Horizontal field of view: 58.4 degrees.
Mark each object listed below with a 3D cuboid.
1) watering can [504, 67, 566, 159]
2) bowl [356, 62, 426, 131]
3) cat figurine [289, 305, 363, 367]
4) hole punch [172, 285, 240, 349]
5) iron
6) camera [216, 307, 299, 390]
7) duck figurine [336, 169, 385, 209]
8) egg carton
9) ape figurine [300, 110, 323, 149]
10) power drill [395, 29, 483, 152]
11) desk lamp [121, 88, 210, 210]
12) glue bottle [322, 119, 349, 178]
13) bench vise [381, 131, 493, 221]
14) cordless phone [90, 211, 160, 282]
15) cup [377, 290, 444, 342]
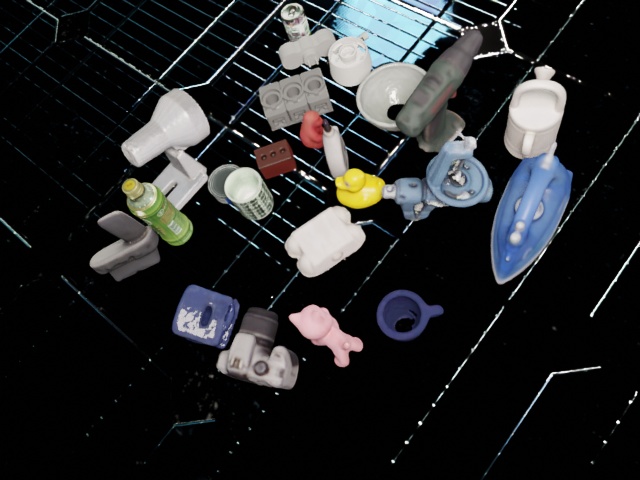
[{"bbox_3d":[0.413,-0.252,1.103,0.100,0.194,0.173,-8,66,9],"label":"watering can"},{"bbox_3d":[0.166,-0.298,1.243,0.167,0.075,0.167,-4,67,11],"label":"bowl"},{"bbox_3d":[0.010,0.168,1.056,0.127,0.118,0.067,35,78,23],"label":"cat figurine"},{"bbox_3d":[-0.223,0.150,1.129,0.101,0.091,0.109,10,70,16],"label":"hole punch"},{"bbox_3d":[0.383,-0.051,1.054,0.118,0.142,0.258,21,73,20],"label":"iron"},{"bbox_3d":[-0.112,0.200,1.078,0.143,0.101,0.137,9,70,16],"label":"camera"},{"bbox_3d":[0.080,-0.115,1.178,0.104,0.086,0.077,-4,67,11],"label":"duck figurine"},{"bbox_3d":[0.011,0.004,1.152,0.150,0.069,0.107,-35,65,-4],"label":"egg carton"},{"bbox_3d":[-0.012,-0.247,1.251,0.076,0.092,0.077,-16,65,6],"label":"ape figurine"},{"bbox_3d":[0.242,-0.277,1.144,0.075,0.209,0.230,37,79,24],"label":"power drill"},{"bbox_3d":[-0.318,-0.189,1.226,0.117,0.214,0.203,34,78,23],"label":"desk lamp"},{"bbox_3d":[0.027,-0.197,1.176,0.037,0.173,0.078,-6,66,10],"label":"glue bottle"},{"bbox_3d":[0.223,-0.108,1.069,0.207,0.220,0.121,-25,64,1],"label":"bench vise"},{"bbox_3d":[-0.427,0.001,1.185,0.147,0.185,0.094,-30,64,-1],"label":"cordless phone"},{"bbox_3d":[0.166,0.145,1.044,0.117,0.095,0.091,-10,65,8],"label":"cup"}]
